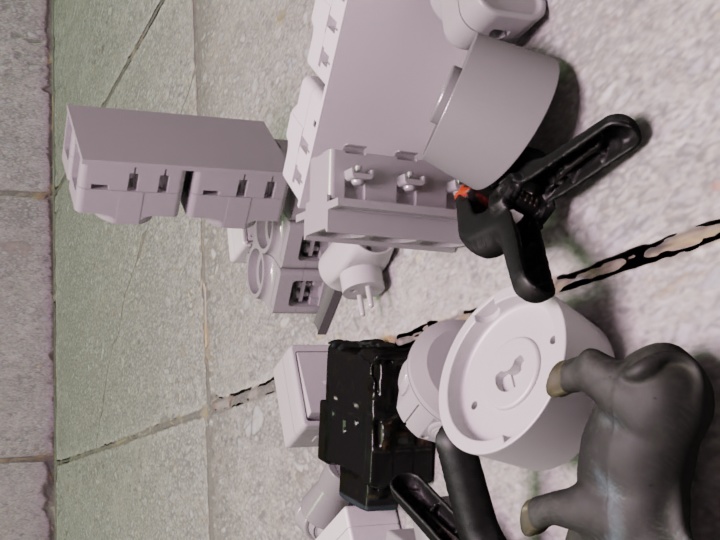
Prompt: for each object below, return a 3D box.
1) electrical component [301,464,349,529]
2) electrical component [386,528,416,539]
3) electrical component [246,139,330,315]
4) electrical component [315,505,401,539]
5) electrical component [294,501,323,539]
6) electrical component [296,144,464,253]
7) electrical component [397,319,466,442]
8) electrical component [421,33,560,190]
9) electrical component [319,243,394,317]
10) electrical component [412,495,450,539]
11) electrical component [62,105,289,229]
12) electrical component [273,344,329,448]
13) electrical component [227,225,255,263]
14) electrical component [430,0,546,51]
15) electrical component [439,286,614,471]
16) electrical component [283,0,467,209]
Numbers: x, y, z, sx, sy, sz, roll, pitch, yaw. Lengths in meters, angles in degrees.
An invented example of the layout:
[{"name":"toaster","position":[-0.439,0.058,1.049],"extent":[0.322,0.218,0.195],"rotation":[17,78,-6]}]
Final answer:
[{"name":"electrical component","position":[-0.023,0.197,0.970],"extent":[0.065,0.044,0.044],"rotation":[-65,33,33]},{"name":"electrical component","position":[0.027,0.243,0.811],"extent":[0.047,0.076,0.083],"rotation":[-168,80,-66]},{"name":"electrical component","position":[-0.065,-0.042,1.052],"extent":[0.089,0.062,0.150],"rotation":[-126,44,-54]},{"name":"electrical component","position":[0.001,0.248,0.904],"extent":[0.083,0.047,0.075],"rotation":[123,141,-49]},{"name":"electrical component","position":[-0.037,0.238,1.007],"extent":[0.061,0.035,0.035],"rotation":[32,117,60]},{"name":"electrical component","position":[0.025,-0.050,0.779],"extent":[0.079,0.121,0.063],"rotation":[165,107,-65]},{"name":"electrical component","position":[0.066,0.079,0.733],"extent":[0.051,0.080,0.080],"rotation":[118,145,-54]},{"name":"electrical component","position":[0.082,-0.104,0.706],"extent":[0.099,0.064,0.099],"rotation":[-156,90,-89]},{"name":"electrical component","position":[0.000,0.000,0.927],"extent":[0.077,0.043,0.079],"rotation":[131,134,-55]},{"name":"electrical component","position":[0.065,0.207,0.769],"extent":[0.043,0.043,0.081],"rotation":[129,137,-54]},{"name":"electrical component","position":[-0.168,-0.092,0.977],"extent":[0.105,0.186,0.060],"rotation":[-121,40,-50]},{"name":"electrical component","position":[-0.038,0.107,0.983],"extent":[0.061,0.062,0.096],"rotation":[126,139,-52]},{"name":"electrical component","position":[-0.108,-0.058,1.149],"extent":[0.061,0.062,0.096],"rotation":[137,130,-58]},{"name":"electrical component","position":[0.085,-0.200,0.737],"extent":[0.059,0.054,0.095],"rotation":[143,125,-60]},{"name":"electrical component","position":[0.106,0.069,0.653],"extent":[0.108,0.060,0.108],"rotation":[-39,37,37]},{"name":"electrical component","position":[0.012,-0.141,0.832],"extent":[0.060,0.105,0.186],"rotation":[-123,41,-52]}]
